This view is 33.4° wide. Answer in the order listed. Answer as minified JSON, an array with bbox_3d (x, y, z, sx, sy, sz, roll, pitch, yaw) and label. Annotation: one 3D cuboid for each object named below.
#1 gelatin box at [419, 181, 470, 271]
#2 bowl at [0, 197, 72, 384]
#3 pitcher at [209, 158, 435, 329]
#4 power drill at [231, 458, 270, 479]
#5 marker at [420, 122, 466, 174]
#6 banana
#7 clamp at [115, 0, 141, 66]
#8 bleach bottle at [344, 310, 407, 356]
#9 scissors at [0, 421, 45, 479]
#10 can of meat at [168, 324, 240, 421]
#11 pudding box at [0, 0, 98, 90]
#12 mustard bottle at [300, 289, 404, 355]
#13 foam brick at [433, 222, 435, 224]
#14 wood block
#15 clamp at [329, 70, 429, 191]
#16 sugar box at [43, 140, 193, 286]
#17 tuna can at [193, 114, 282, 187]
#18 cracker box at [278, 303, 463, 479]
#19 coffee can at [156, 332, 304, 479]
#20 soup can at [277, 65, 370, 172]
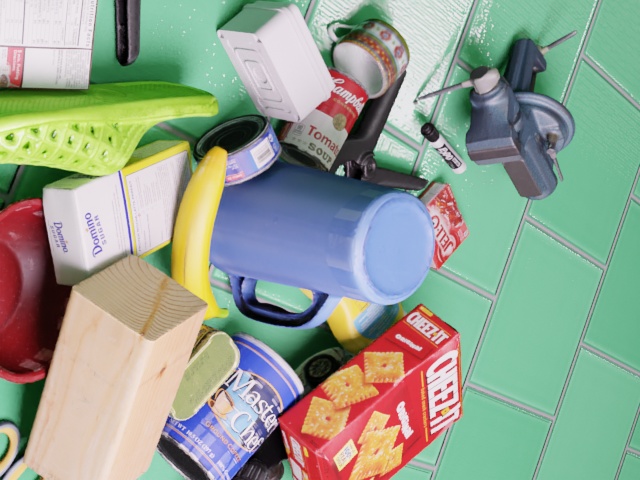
[{"bbox_3d":[0.148,-0.018,1.356,0.073,0.030,0.089,-46,128,-26],"label":"gelatin box"},{"bbox_3d":[-0.270,0.043,0.935,0.161,0.055,0.162,-11,102,-64],"label":"bowl"},{"bbox_3d":[-0.007,0.001,1.063,0.144,0.243,0.149,-45,124,-25],"label":"pitcher"},{"bbox_3d":[-0.098,0.351,1.148,0.187,0.057,0.184,83,30,-45],"label":"power drill"},{"bbox_3d":[0.153,-0.114,1.327,0.121,0.020,0.020,38,73,-56],"label":"marker"},{"bbox_3d":[-0.118,0.006,1.041,0.069,0.037,0.198,-47,148,-52],"label":"banana"},{"bbox_3d":[-0.192,-0.257,0.970,0.120,0.039,0.171,21,87,-48],"label":"clamp"},{"bbox_3d":[0.053,0.176,1.292,0.102,0.068,0.251,13,88,-37],"label":"bleach bottle"},{"bbox_3d":[-0.328,0.247,0.979,0.201,0.016,0.096,-41,124,-29],"label":"scissors"},{"bbox_3d":[-0.143,0.127,1.077,0.102,0.084,0.057,-48,128,-24],"label":"can of meat"},{"bbox_3d":[-0.250,-0.176,0.911,0.113,0.039,0.090,-4,114,-35],"label":"pudding box"},{"bbox_3d":[0.045,0.074,1.222,0.191,0.058,0.096,55,48,-16],"label":"mustard bottle"},{"bbox_3d":[0.089,-0.003,1.270,0.052,0.051,0.078,5,117,-52],"label":"foam brick"},{"bbox_3d":[-0.186,0.131,0.962,0.090,0.090,0.206,-34,151,-57],"label":"wood block"},{"bbox_3d":[0.052,-0.083,1.245,0.209,0.036,0.164,-43,128,-29],"label":"clamp"},{"bbox_3d":[-0.181,-0.029,0.994,0.175,0.048,0.093,-31,121,-55],"label":"sugar box"},{"bbox_3d":[-0.084,-0.091,1.078,0.086,0.086,0.033,-42,125,-28],"label":"tuna can"},{"bbox_3d":[0.063,0.197,1.178,0.213,0.072,0.164,-35,142,-23],"label":"cracker box"},{"bbox_3d":[-0.099,0.181,1.119,0.140,0.103,0.102,-47,128,-25],"label":"coffee can"},{"bbox_3d":[0.001,-0.130,1.163,0.068,0.069,0.102,39,74,-42],"label":"soup can"}]
